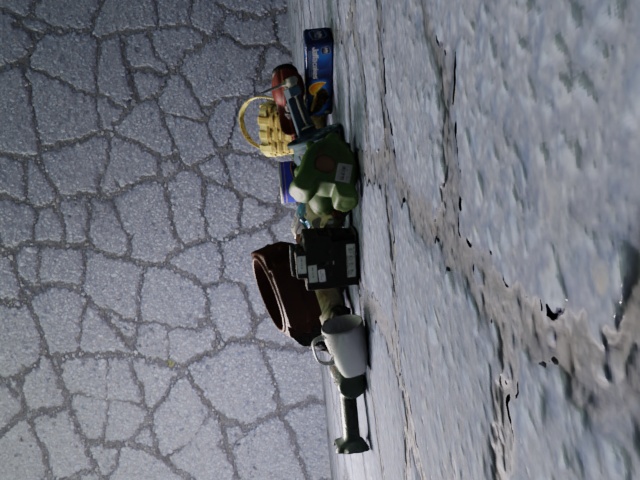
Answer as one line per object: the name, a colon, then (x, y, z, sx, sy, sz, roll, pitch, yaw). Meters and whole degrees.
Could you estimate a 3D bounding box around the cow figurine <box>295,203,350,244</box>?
cow figurine: (0.016, 0.001, 1.132, 0.127, 0.085, 0.194, -1, 114, 44)

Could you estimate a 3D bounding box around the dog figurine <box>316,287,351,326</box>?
dog figurine: (0.030, 0.162, 1.307, 0.172, 0.121, 0.191, 25, -146, -56)

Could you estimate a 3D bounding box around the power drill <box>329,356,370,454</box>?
power drill: (0.063, 0.355, 1.197, 0.232, 0.086, 0.207, 134, 138, -82)

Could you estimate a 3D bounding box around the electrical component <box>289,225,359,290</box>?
electrical component: (0.008, 0.035, 1.049, 0.058, 0.134, 0.114, -108, 15, -70)

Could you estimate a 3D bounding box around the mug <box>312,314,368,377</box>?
mug: (0.044, 0.212, 1.035, 0.081, 0.110, 0.107, -147, 38, -72)

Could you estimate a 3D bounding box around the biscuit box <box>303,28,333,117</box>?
biscuit box: (-0.005, -0.374, 1.212, 0.202, 0.063, 0.059, 89, 174, -54)

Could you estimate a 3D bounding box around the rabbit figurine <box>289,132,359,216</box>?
rabbit figurine: (0.003, -0.114, 0.999, 0.170, 0.121, 0.159, 103, 168, -69)

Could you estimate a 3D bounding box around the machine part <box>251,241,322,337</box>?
machine part: (-0.082, 0.109, 1.217, 0.201, 0.087, 0.201, -173, 65, -71)

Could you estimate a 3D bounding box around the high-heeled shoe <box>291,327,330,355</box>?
high-heeled shoe: (-0.027, 0.256, 1.498, 0.086, 0.248, 0.145, -59, 22, -9)

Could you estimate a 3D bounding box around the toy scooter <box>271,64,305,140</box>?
toy scooter: (-0.068, -0.306, 1.245, 0.183, 0.075, 0.135, 85, 177, -65)

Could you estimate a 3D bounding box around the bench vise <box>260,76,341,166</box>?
bench vise: (-0.027, -0.232, 1.159, 0.224, 0.129, 0.240, -131, 18, -71)

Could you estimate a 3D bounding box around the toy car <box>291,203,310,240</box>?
toy car: (-0.022, -0.030, 1.399, 0.161, 0.103, 0.109, 62, -176, -13)
